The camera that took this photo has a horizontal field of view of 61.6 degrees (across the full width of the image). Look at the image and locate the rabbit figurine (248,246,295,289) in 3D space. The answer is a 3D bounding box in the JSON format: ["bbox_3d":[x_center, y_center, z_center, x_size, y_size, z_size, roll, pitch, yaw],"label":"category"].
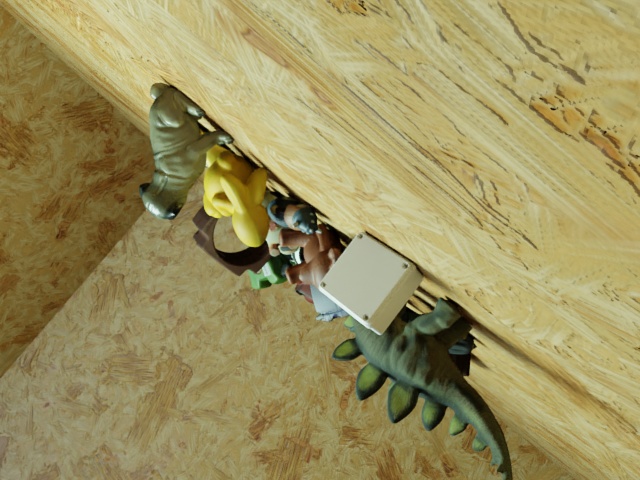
[{"bbox_3d":[-0.120,0.041,1.465,0.121,0.170,0.159,-33,82,41],"label":"rabbit figurine"}]

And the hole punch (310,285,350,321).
[{"bbox_3d":[0.039,0.091,1.087,0.092,0.142,0.116,49,-147,-39],"label":"hole punch"}]

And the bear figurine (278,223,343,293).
[{"bbox_3d":[-0.008,0.048,0.975,0.196,0.132,0.120,-91,-9,-70],"label":"bear figurine"}]

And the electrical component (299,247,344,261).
[{"bbox_3d":[0.022,0.029,1.146,0.119,0.048,0.074,-12,148,28],"label":"electrical component"}]

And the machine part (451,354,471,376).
[{"bbox_3d":[0.256,0.268,1.220,0.179,0.056,0.179,11,167,3],"label":"machine part"}]

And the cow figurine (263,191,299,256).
[{"bbox_3d":[-0.092,-0.033,1.177,0.194,0.085,0.127,64,-171,-51],"label":"cow figurine"}]

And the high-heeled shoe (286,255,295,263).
[{"bbox_3d":[-0.008,0.072,1.405,0.145,0.086,0.248,59,-161,9],"label":"high-heeled shoe"}]

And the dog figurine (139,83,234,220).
[{"bbox_3d":[-0.268,-0.149,0.926,0.172,0.190,0.121,42,174,-11],"label":"dog figurine"}]

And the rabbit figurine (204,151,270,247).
[{"bbox_3d":[-0.138,-0.074,0.998,0.173,0.122,0.162,66,154,25],"label":"rabbit figurine"}]

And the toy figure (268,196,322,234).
[{"bbox_3d":[-0.048,-0.046,0.991,0.155,0.064,0.057,21,124,58],"label":"toy figure"}]

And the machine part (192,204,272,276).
[{"bbox_3d":[-0.189,-0.031,1.295,0.200,0.201,0.087,43,178,-37],"label":"machine part"}]

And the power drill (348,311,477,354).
[{"bbox_3d":[0.168,0.197,1.033,0.232,0.086,0.207,15,160,11],"label":"power drill"}]

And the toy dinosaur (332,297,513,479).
[{"bbox_3d":[0.142,0.179,0.824,0.105,0.198,0.472,39,177,-35],"label":"toy dinosaur"}]

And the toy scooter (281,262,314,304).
[{"bbox_3d":[-0.007,0.120,1.350,0.135,0.075,0.183,20,166,38],"label":"toy scooter"}]
